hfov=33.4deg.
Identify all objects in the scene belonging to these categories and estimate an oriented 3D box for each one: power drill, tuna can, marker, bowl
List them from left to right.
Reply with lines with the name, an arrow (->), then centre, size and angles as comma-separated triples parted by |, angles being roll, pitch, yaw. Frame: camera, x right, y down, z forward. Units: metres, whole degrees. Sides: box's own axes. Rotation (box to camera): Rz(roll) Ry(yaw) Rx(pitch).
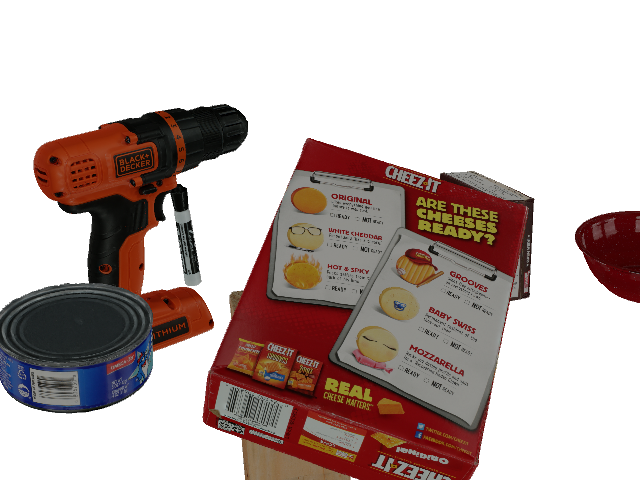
tuna can -> -0.135, 0.058, 0.590 | 0.086, 0.034, 0.086 | 2, 27, -1
power drill -> -0.132, -0.010, 0.858 | 0.184, 0.188, 0.057 | -18, 25, -34
marker -> -0.149, -0.006, 1.182 | 0.020, 0.121, 0.020 | -5, 27, 2
bowl -> 0.356, 0.024, 1.156 | 0.162, 0.055, 0.162 | -1, 26, 0

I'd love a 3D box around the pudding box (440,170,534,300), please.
pudding box -> 0.139, -0.005, 0.912 | 0.039, 0.090, 0.114 | -7, 17, -20

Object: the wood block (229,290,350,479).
wood block -> -0.025, 0.151, 0.936 | 0.090, 0.206, 0.091 | -6, 21, -7

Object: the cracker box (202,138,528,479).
cracker box -> 0.035, 0.047, 0.694 | 0.164, 0.213, 0.072 | 18, -42, 3
